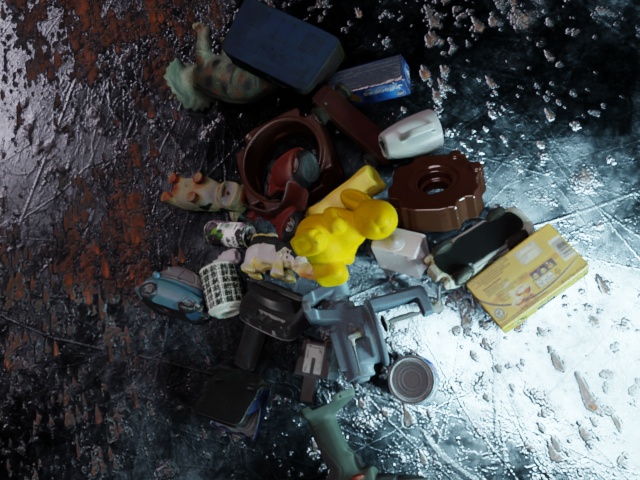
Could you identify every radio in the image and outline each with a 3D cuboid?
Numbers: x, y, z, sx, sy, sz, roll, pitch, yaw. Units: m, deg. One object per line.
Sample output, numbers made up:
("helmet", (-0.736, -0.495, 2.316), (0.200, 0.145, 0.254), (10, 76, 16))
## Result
("radio", (-0.079, -0.386, 1.099), (0.230, 0.073, 0.131), (30, 89, 15))

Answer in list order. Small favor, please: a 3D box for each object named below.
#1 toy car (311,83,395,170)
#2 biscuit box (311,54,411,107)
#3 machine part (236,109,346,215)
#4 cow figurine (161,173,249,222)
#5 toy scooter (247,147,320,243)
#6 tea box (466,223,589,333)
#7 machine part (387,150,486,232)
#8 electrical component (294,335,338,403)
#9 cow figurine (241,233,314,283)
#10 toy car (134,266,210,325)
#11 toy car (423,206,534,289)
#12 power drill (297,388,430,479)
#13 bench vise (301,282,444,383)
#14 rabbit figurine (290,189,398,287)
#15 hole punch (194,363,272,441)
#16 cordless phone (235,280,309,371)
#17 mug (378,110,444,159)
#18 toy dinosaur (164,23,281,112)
("toy car", (0.071, -0.224, 1.060), (0.202, 0.053, 0.089), (40, 82, 3))
("biscuit box", (0.083, -0.317, 1.108), (0.203, 0.059, 0.063), (-8, 72, 22))
("machine part", (-0.064, -0.154, 1.113), (0.201, 0.087, 0.201), (-23, 67, 15))
("cow figurine", (-0.235, -0.092, 1.163), (0.195, 0.127, 0.085), (4, 76, 39))
("toy scooter", (-0.076, -0.084, 1.011), (0.135, 0.075, 0.184), (-2, 74, 35))
("tea box", (0.340, 0.065, 0.885), (0.169, 0.068, 0.098), (-38, 63, 11))
("machine part", (0.205, -0.088, 0.953), (0.179, 0.056, 0.179), (-13, 41, 11))
("electrical component", (-0.005, 0.239, 0.998), (0.075, 0.047, 0.119), (0, 76, 24))
("cow figurine", (-0.071, 0.034, 1.076), (0.168, 0.068, 0.098), (3, 70, 23))
("toy car", (-0.300, 0.108, 1.137), (0.162, 0.109, 0.103), (12, 63, 17))
("toy car", (0.270, 0.012, 0.912), (0.202, 0.056, 0.074), (-31, 63, -9))
("power drill", (0.059, 0.366, 0.925), (0.232, 0.086, 0.207), (-27, 74, 18))
("bench vise", (0.095, 0.127, 0.954), (0.241, 0.128, 0.224), (-16, 59, -3))
("rabbit figurine", (0.058, -0.016, 0.915), (0.173, 0.162, 0.121), (-25, 109, 28))
("hole punch", (-0.161, 0.314, 1.036), (0.142, 0.092, 0.116), (7, 49, 28))
("cordless phone", (-0.100, 0.181, 1.048), (0.147, 0.088, 0.184), (19, 95, 30))
("mug", (0.168, -0.188, 0.994), (0.107, 0.109, 0.080), (-20, 97, -3))
("toy dinosaur", (-0.191, -0.368, 1.217), (0.405, 0.131, 0.192), (16, 95, 22))
